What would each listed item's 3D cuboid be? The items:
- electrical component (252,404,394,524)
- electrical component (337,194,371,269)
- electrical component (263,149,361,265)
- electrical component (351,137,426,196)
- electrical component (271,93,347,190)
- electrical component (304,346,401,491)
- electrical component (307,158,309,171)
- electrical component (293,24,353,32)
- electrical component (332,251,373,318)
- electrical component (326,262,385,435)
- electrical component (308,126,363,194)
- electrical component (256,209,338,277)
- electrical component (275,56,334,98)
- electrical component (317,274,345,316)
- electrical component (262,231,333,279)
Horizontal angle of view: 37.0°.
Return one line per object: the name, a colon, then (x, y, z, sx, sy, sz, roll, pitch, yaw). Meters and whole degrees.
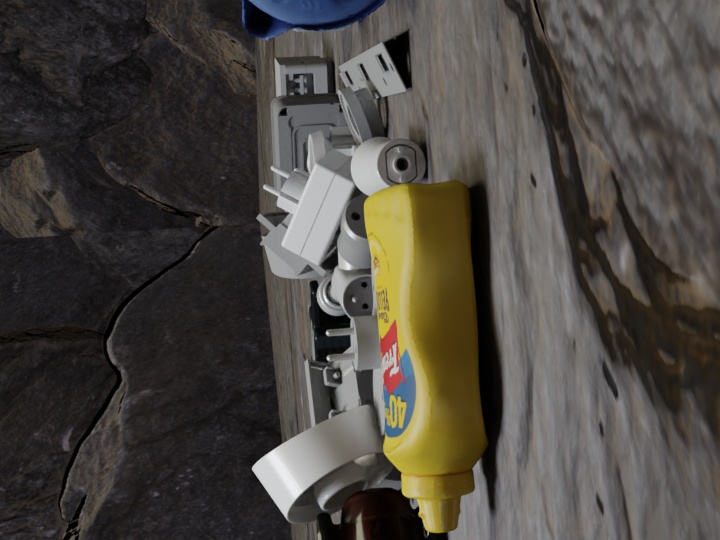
electrical component: (-0.025, 0.138, 0.782, 0.064, 0.099, 0.099, 57, 159, 27)
electrical component: (0.006, -0.032, 0.868, 0.055, 0.045, 0.045, 104, 161, -67)
electrical component: (-0.045, -0.062, 0.904, 0.083, 0.076, 0.047, -65, -6, 26)
electrical component: (0.022, -0.072, 0.746, 0.065, 0.044, 0.044, -165, 72, -77)
electrical component: (-0.052, -0.127, 1.141, 0.057, 0.078, 0.113, -119, 26, -67)
electrical component: (0.002, 0.127, 0.877, 0.063, 0.079, 0.121, -44, 42, 41)
electrical component: (-0.025, -0.108, 1.074, 0.062, 0.048, 0.048, -163, 69, -75)
electrical component: (-0.031, -0.266, 0.964, 0.062, 0.061, 0.096, -161, 68, -82)
electrical component: (0.000, 0.000, 0.934, 0.077, 0.043, 0.079, -128, 35, -77)
electrical component: (0.014, 0.049, 0.735, 0.052, 0.074, 0.138, -112, 20, -68)
electrical component: (-0.015, -0.095, 0.948, 0.078, 0.057, 0.058, 101, 163, -64)
electrical component: (-0.041, -0.037, 1.004, 0.063, 0.079, 0.121, -50, -5, 11)
electrical component: (-0.063, -0.171, 1.265, 0.089, 0.062, 0.150, -116, 23, -71)
electrical component: (-0.021, 0.024, 1.114, 0.062, 0.043, 0.043, 128, 138, -78)
electrical component: (-0.052, -0.031, 1.127, 0.099, 0.099, 0.064, -113, 15, -69)
